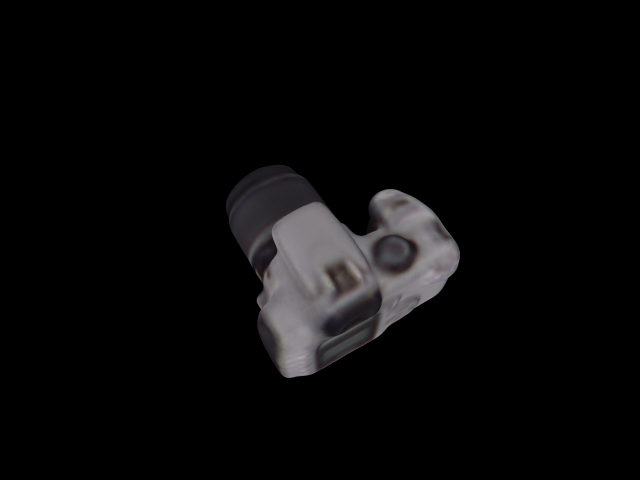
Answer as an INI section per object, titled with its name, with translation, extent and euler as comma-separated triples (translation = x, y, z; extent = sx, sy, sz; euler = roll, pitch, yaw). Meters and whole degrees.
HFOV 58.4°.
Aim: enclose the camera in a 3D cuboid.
[camera]
translation = 0.004, 0.001, 0.400
extent = 0.143, 0.101, 0.136
euler = -29, 66, -14
